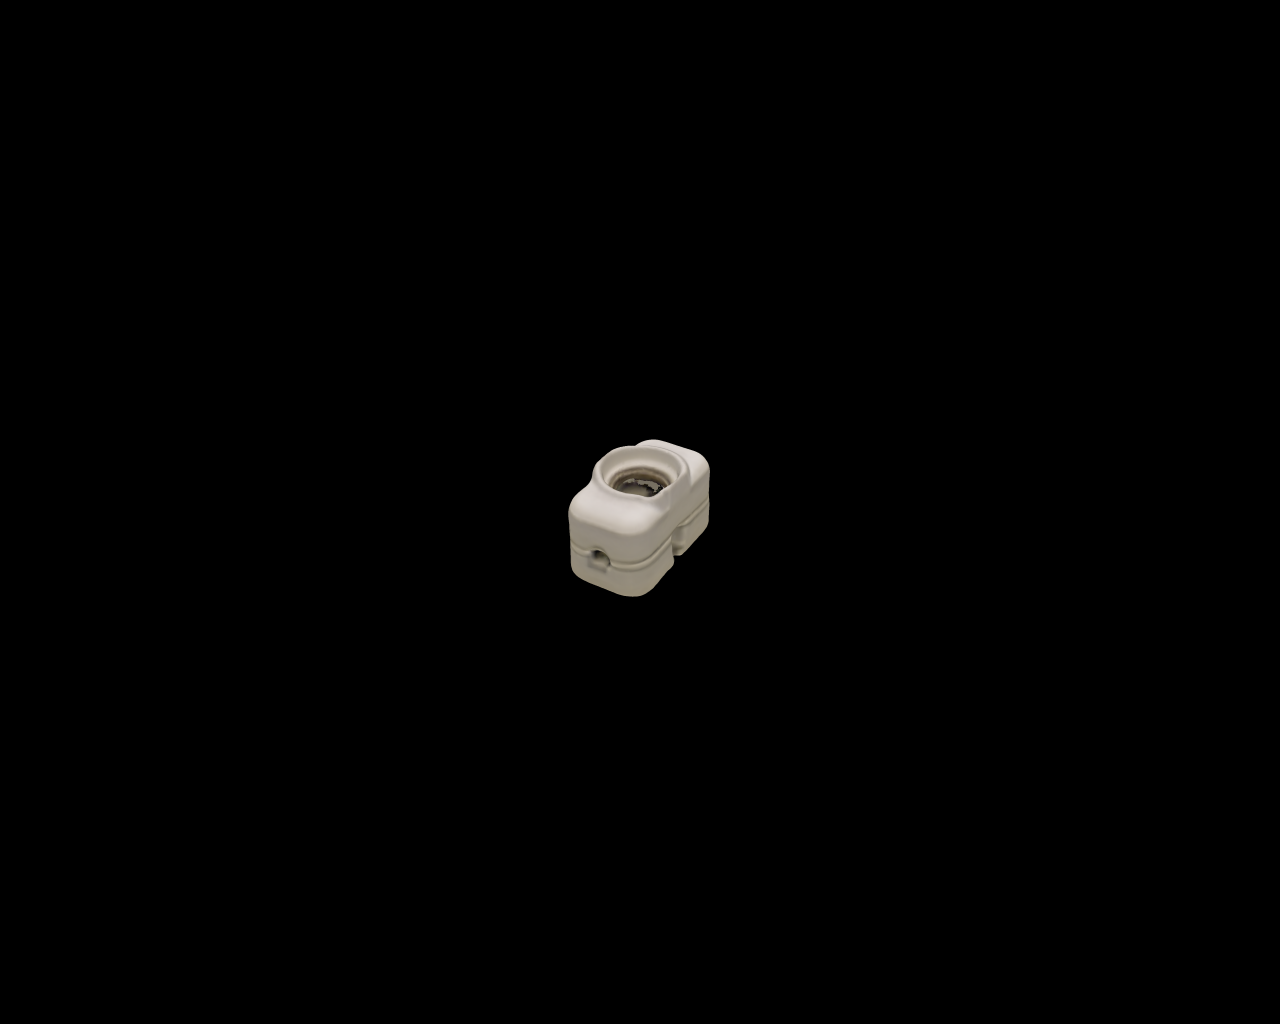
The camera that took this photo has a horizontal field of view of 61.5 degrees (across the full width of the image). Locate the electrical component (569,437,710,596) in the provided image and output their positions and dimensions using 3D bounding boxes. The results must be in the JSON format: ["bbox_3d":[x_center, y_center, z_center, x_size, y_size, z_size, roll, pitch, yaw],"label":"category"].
[{"bbox_3d":[0.001,-0.003,0.650,0.054,0.059,0.095,20,41,25],"label":"electrical component"}]
